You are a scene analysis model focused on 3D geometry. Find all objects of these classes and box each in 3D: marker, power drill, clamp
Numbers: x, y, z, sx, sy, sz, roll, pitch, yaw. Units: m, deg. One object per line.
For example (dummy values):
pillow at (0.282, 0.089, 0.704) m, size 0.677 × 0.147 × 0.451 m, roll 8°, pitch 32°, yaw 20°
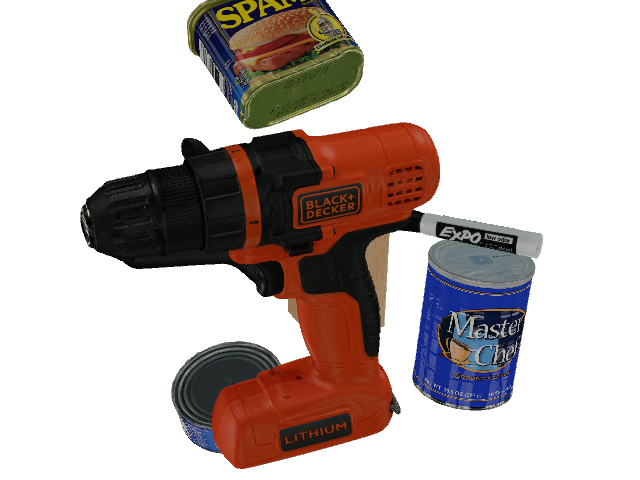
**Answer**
marker at (0.108, -0.007, 0.815) m, size 0.121 × 0.020 × 0.020 m, roll 12°, pitch 5°, yaw 25°
power drill at (-0.026, 0.033, 0.570) m, size 0.184 × 0.188 × 0.057 m, roll -11°, pitch 35°, yaw -15°
clamp at (-0.069, 0.002, 0.976) m, size 0.210 × 0.164 × 0.036 m, roll 28°, pitch -41°, yaw 3°

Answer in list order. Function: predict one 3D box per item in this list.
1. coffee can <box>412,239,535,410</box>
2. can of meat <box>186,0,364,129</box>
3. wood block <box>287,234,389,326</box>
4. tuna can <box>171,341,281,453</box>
coffee can at (0.149, 0.080, 1.051) m, size 0.103 × 0.140 × 0.103 m, roll 4°, pitch 24°, yaw -2°
can of meat at (-0.031, -0.135, 0.756) m, size 0.102 × 0.084 × 0.057 m, roll -24°, pitch -26°, yaw -17°
wood block at (0.020, 0.004, 1.238) m, size 0.090 × 0.206 × 0.090 m, roll -14°, pitch 32°, yaw -26°
tuna can at (-0.068, 0.119, 0.810) m, size 0.086 × 0.034 × 0.086 m, roll -6°, pitch 41°, yaw 5°
